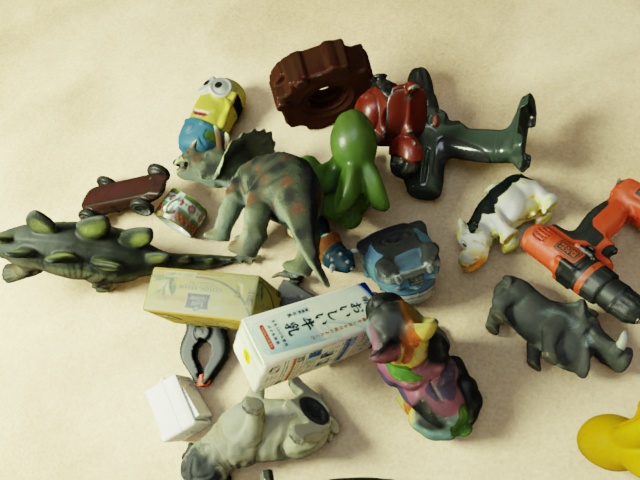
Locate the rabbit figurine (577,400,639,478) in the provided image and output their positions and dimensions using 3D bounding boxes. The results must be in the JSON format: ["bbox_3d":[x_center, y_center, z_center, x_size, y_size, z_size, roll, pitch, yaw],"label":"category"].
[{"bbox_3d":[0.399,0.240,0.638,0.173,0.162,0.122,-18,80,24],"label":"rabbit figurine"}]

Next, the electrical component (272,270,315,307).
[{"bbox_3d":[-0.051,0.095,0.826,0.078,0.045,0.102,32,80,22],"label":"electrical component"}]

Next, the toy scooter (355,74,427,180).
[{"bbox_3d":[0.108,-0.190,0.798,0.075,0.135,0.184,-11,45,-17],"label":"toy scooter"}]

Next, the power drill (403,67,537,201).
[{"bbox_3d":[0.220,-0.176,0.829,0.208,0.086,0.232,4,75,25],"label":"power drill"}]

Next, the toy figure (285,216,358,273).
[{"bbox_3d":[-0.001,-0.004,0.847,0.064,0.057,0.154,-43,73,5],"label":"toy figure"}]

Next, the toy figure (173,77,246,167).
[{"bbox_3d":[-0.194,-0.202,0.946,0.082,0.089,0.180,19,84,5],"label":"toy figure"}]

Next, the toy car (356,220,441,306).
[{"bbox_3d":[0.123,0.042,0.774,0.109,0.162,0.102,-20,112,-3],"label":"toy car"}]

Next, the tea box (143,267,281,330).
[{"bbox_3d":[-0.153,0.088,0.779,0.170,0.098,0.068,2,70,19],"label":"tea box"}]

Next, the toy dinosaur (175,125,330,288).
[{"bbox_3d":[-0.069,-0.067,0.774,0.405,0.131,0.192,20,94,49],"label":"toy dinosaur"}]

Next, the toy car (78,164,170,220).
[{"bbox_3d":[-0.332,-0.074,0.919,0.202,0.053,0.089,-7,51,30],"label":"toy car"}]

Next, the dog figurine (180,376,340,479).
[{"bbox_3d":[-0.086,0.290,0.754,0.172,0.121,0.190,31,109,-4],"label":"dog figurine"}]

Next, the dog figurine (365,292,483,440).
[{"bbox_3d":[0.126,0.160,0.674,0.108,0.219,0.192,-30,67,4],"label":"dog figurine"}]

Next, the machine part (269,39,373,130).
[{"bbox_3d":[0.007,-0.244,0.871,0.179,0.179,0.056,-17,72,6],"label":"machine part"}]

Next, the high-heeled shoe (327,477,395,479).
[{"bbox_3d":[-0.010,0.394,0.694,0.249,0.086,0.145,-15,69,13],"label":"high-heeled shoe"}]

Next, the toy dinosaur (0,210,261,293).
[{"bbox_3d":[-0.337,0.023,0.833,0.471,0.198,0.105,1,80,-22],"label":"toy dinosaur"}]

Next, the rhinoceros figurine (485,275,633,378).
[{"bbox_3d":[0.320,0.121,0.729,0.190,0.073,0.112,33,70,22],"label":"rhinoceros figurine"}]

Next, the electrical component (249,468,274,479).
[{"bbox_3d":[-0.072,0.345,0.684,0.063,0.021,0.094,-37,45,17],"label":"electrical component"}]

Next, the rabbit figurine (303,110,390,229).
[{"bbox_3d":[0.035,-0.103,0.789,0.121,0.170,0.159,-6,56,-14],"label":"rabbit figurine"}]

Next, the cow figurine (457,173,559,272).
[{"bbox_3d":[0.256,-0.030,0.793,0.167,0.068,0.098,-35,62,-5],"label":"cow figurine"}]
